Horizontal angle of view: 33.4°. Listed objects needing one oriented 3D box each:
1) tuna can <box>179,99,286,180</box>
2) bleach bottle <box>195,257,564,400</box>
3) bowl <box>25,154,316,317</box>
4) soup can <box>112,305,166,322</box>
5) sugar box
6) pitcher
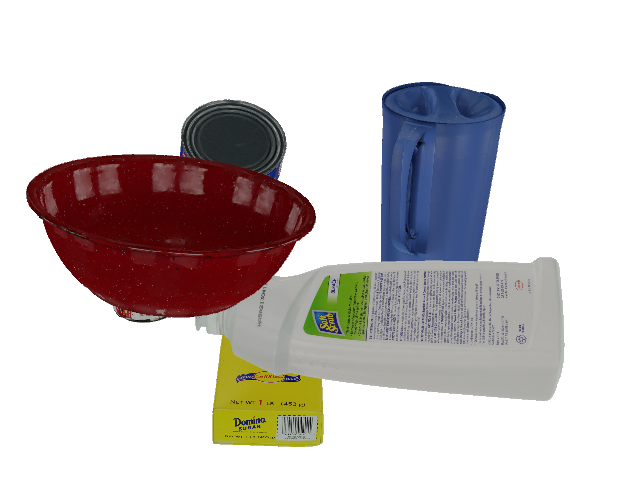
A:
[{"bbox_3d":[-0.072,-0.073,0.874,0.086,0.086,0.034,0,-36,-12],"label":"tuna can"},{"bbox_3d":[0.039,0.053,0.752,0.251,0.102,0.068,5,-40,3],"label":"bleach bottle"},{"bbox_3d":[-0.086,0.000,0.608,0.162,0.055,0.162,7,20,-3],"label":"bowl"},{"bbox_3d":[-0.185,0.026,1.112,0.068,0.102,0.068,2,26,-1],"label":"soup can"},{"bbox_3d":[-0.044,0.108,0.952,0.093,0.048,0.176,2,34,-3],"label":"sugar box"},{"bbox_3d":[0.123,-0.044,1.193,0.149,0.243,0.145,-6,28,-16],"label":"pitcher"}]
